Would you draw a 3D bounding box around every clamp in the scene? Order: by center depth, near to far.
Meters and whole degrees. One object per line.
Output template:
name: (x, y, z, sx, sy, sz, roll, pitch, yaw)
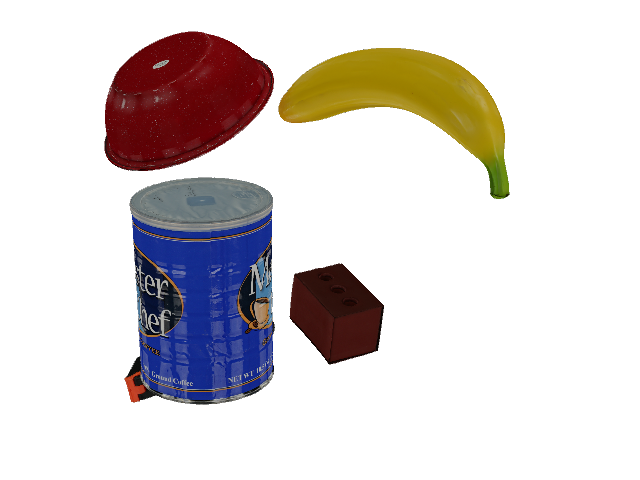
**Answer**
clamp: (-0.131, 0.118, 1.130, 0.120, 0.039, 0.171, -9, 21, 36)

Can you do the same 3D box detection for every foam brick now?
foam brick: (0.014, 0.064, 0.954, 0.052, 0.051, 0.078, -13, 35, -27)

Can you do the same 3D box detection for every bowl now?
bowl: (-0.124, -0.130, 0.910, 0.162, 0.055, 0.162, -17, 37, 13)

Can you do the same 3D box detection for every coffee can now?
coffee can: (-0.086, 0.035, 0.789, 0.103, 0.140, 0.103, 0, 21, 0)

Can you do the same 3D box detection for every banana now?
banana: (0.044, -0.086, 0.663, 0.037, 0.069, 0.198, 16, 7, -46)
